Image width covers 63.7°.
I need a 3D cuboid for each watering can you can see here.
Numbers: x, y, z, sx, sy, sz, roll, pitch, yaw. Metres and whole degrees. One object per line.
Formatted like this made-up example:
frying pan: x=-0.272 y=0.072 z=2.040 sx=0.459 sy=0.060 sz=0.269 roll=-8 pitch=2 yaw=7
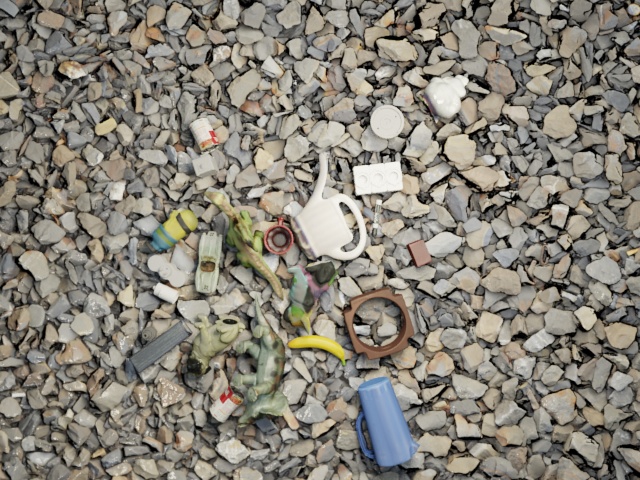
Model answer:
watering can: x=0.005 y=-0.083 z=1.651 sx=0.224 sy=0.104 sz=0.348 roll=-27 pitch=88 yaw=0

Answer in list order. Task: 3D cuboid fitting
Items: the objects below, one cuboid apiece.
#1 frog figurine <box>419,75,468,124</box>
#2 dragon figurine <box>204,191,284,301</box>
frog figurine: x=0.414 y=-0.471 z=1.663 sx=0.158 sy=0.121 sz=0.139 roll=-33 pitch=69 yaw=11
dragon figurine: x=-0.223 y=0.015 z=1.587 sx=0.122 sy=0.241 sz=0.411 roll=-35 pitch=86 yaw=-4
